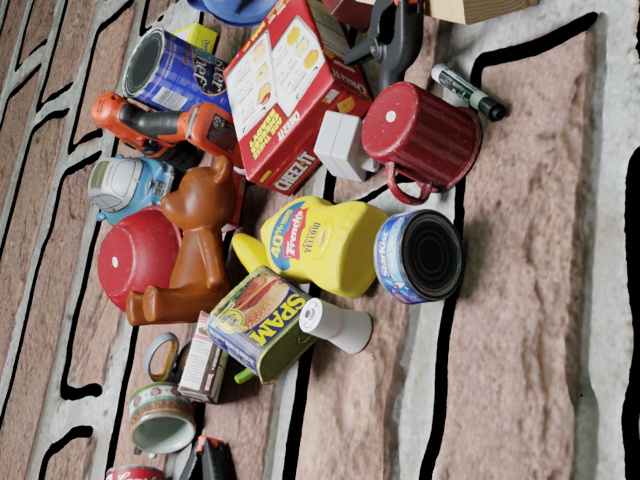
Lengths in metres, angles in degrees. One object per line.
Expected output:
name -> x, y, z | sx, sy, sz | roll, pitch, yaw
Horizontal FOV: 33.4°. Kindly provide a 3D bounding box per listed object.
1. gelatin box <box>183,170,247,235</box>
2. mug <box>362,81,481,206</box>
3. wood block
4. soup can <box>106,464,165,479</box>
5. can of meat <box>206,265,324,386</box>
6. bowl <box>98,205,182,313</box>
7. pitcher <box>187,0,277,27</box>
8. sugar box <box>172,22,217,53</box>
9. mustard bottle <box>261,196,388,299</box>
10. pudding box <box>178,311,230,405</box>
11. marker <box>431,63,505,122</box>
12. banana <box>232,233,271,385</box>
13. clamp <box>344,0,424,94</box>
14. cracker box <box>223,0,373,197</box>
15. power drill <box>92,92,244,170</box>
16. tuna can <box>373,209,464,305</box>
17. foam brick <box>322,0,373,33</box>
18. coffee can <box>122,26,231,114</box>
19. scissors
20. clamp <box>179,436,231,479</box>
gelatin box -> -0.133, -0.044, 1.364 | 0.089, 0.030, 0.073 | -17, 56, 46
mug -> 0.092, -0.091, 1.031 | 0.093, 0.081, 0.117 | -4, 67, 54
wood block -> 0.118, -0.283, 1.077 | 0.206, 0.090, 0.091 | 31, 136, 56
soup can -> -0.215, 0.318, 1.225 | 0.069, 0.068, 0.102 | -33, 46, 40
can of meat -> -0.055, 0.085, 1.097 | 0.084, 0.057, 0.102 | 33, 63, 30
bowl -> -0.249, 0.031, 1.420 | 0.162, 0.055, 0.162 | -8, 79, 47
pitcher -> -0.112, -0.410, 1.485 | 0.243, 0.149, 0.145 | -111, 38, -51
sugar box -> -0.225, -0.264, 1.612 | 0.177, 0.048, 0.093 | -2, 70, 58
mustard bottle -> -0.008, 0.001, 1.136 | 0.192, 0.058, 0.096 | 12, 82, 57
pudding box -> -0.124, 0.134, 1.188 | 0.113, 0.039, 0.090 | 103, -178, -77
marker -> 0.145, -0.145, 1.046 | 0.020, 0.020, 0.121 | -58, 35, 13
banana -> -0.062, 0.065, 1.172 | 0.037, 0.069, 0.198 | 86, 180, -50
clamp -> 0.073, -0.185, 1.089 | 0.120, 0.039, 0.172 | 64, 158, 18
cracker box -> -0.032, -0.182, 1.270 | 0.164, 0.072, 0.214 | -47, 39, 28
power drill -> -0.175, -0.131, 1.374 | 0.188, 0.184, 0.057 | 7, 76, 38
tuna can -> 0.091, 0.015, 0.966 | 0.034, 0.086, 0.086 | -10, 62, 50
foam brick -> 0.047, -0.293, 1.244 | 0.078, 0.052, 0.051 | -52, 36, 19
coffee can -> -0.177, -0.208, 1.424 | 0.103, 0.140, 0.103 | -32, 47, 41
scissors -> -0.178, 0.181, 1.287 | 0.016, 0.096, 0.202 | 50, 144, 37
clamp -> -0.127, 0.315, 1.132 | 0.165, 0.036, 0.210 | -9, 64, 52
